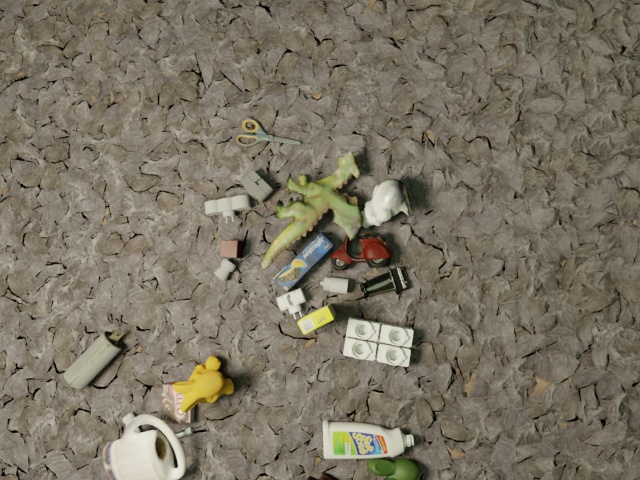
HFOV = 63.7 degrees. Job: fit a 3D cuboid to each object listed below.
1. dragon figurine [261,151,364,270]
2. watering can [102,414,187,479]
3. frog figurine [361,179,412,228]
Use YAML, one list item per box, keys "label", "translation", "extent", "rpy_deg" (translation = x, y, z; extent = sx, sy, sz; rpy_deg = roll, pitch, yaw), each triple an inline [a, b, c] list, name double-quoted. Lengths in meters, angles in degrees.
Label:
- label: "dragon figurine"
  translation: [0.005, -0.075, 1.488]
  extent: [0.243, 0.120, 0.415]
  rpy_deg: [16, 76, 10]
- label: "watering can"
  translation: [-0.473, 0.656, 1.452]
  extent: [0.224, 0.105, 0.345]
  rpy_deg: [-17, 99, 10]
- label: "frog figurine"
  translation: [0.181, -0.108, 1.509]
  extent: [0.159, 0.120, 0.141]
  rpy_deg: [-14, 50, 11]
